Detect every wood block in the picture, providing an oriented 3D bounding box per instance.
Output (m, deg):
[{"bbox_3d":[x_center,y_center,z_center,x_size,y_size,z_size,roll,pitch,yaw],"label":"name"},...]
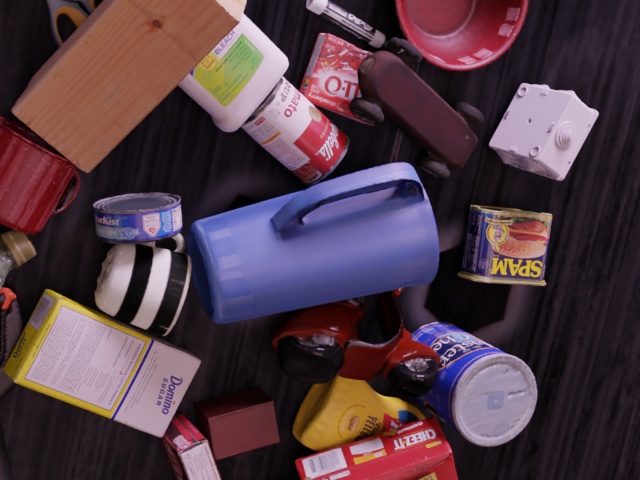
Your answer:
[{"bbox_3d":[-0.170,-0.169,0.958,0.206,0.090,0.090,-40,112,22],"label":"wood block"}]

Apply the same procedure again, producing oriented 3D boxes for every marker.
[{"bbox_3d":[0.039,-0.226,1.132,0.121,0.020,0.020,26,90,-25],"label":"marker"}]

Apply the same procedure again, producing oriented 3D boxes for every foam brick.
[{"bbox_3d":[-0.089,0.198,1.148,0.078,0.053,0.051,-12,105,-19],"label":"foam brick"}]

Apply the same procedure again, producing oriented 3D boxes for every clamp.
[{"bbox_3d":[-0.338,0.150,1.045,0.164,0.036,0.210,32,84,-30],"label":"clamp"}]

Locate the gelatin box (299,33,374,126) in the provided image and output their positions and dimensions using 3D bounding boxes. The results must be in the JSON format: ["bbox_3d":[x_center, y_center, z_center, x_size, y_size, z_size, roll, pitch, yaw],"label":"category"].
[{"bbox_3d":[0.029,-0.170,1.133,0.089,0.030,0.073,19,94,-24],"label":"gelatin box"}]

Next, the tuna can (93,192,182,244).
[{"bbox_3d":[-0.179,-0.022,1.049,0.086,0.086,0.034,-8,105,-21],"label":"tuna can"}]

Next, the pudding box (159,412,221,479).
[{"bbox_3d":[-0.130,0.248,1.121,0.039,0.090,0.113,-24,109,-17],"label":"pudding box"}]

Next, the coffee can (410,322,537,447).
[{"bbox_3d":[0.161,0.158,1.194,0.102,0.140,0.103,-5,102,-22],"label":"coffee can"}]

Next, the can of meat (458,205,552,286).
[{"bbox_3d":[0.215,0.006,1.232,0.102,0.058,0.084,4,96,-23],"label":"can of meat"}]

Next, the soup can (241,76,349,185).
[{"bbox_3d":[-0.029,-0.114,1.100,0.102,0.069,0.068,41,84,-24],"label":"soup can"}]

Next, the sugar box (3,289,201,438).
[{"bbox_3d":[-0.215,0.126,1.072,0.176,0.048,0.093,31,85,-36],"label":"sugar box"}]

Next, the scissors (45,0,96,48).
[{"bbox_3d":[-0.248,-0.256,1.010,0.096,0.016,0.201,-35,113,-14],"label":"scissors"}]

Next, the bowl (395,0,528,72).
[{"bbox_3d":[0.142,-0.263,1.146,0.161,0.055,0.162,-5,102,-21],"label":"bowl"}]

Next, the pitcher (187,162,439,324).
[{"bbox_3d":[-0.007,0.001,1.097,0.242,0.145,0.149,-14,105,-16],"label":"pitcher"}]

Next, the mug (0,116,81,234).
[{"bbox_3d":[-0.275,-0.056,1.009,0.081,0.093,0.117,-60,151,4],"label":"mug"}]

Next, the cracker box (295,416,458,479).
[{"bbox_3d":[0.079,0.316,1.189,0.164,0.072,0.213,-17,121,-4],"label":"cracker box"}]

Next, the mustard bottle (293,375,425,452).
[{"bbox_3d":[0.068,0.222,1.214,0.191,0.058,0.096,31,85,-25],"label":"mustard bottle"}]

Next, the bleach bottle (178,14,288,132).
[{"bbox_3d":[-0.151,-0.218,1.020,0.250,0.068,0.102,39,92,-26],"label":"bleach bottle"}]
